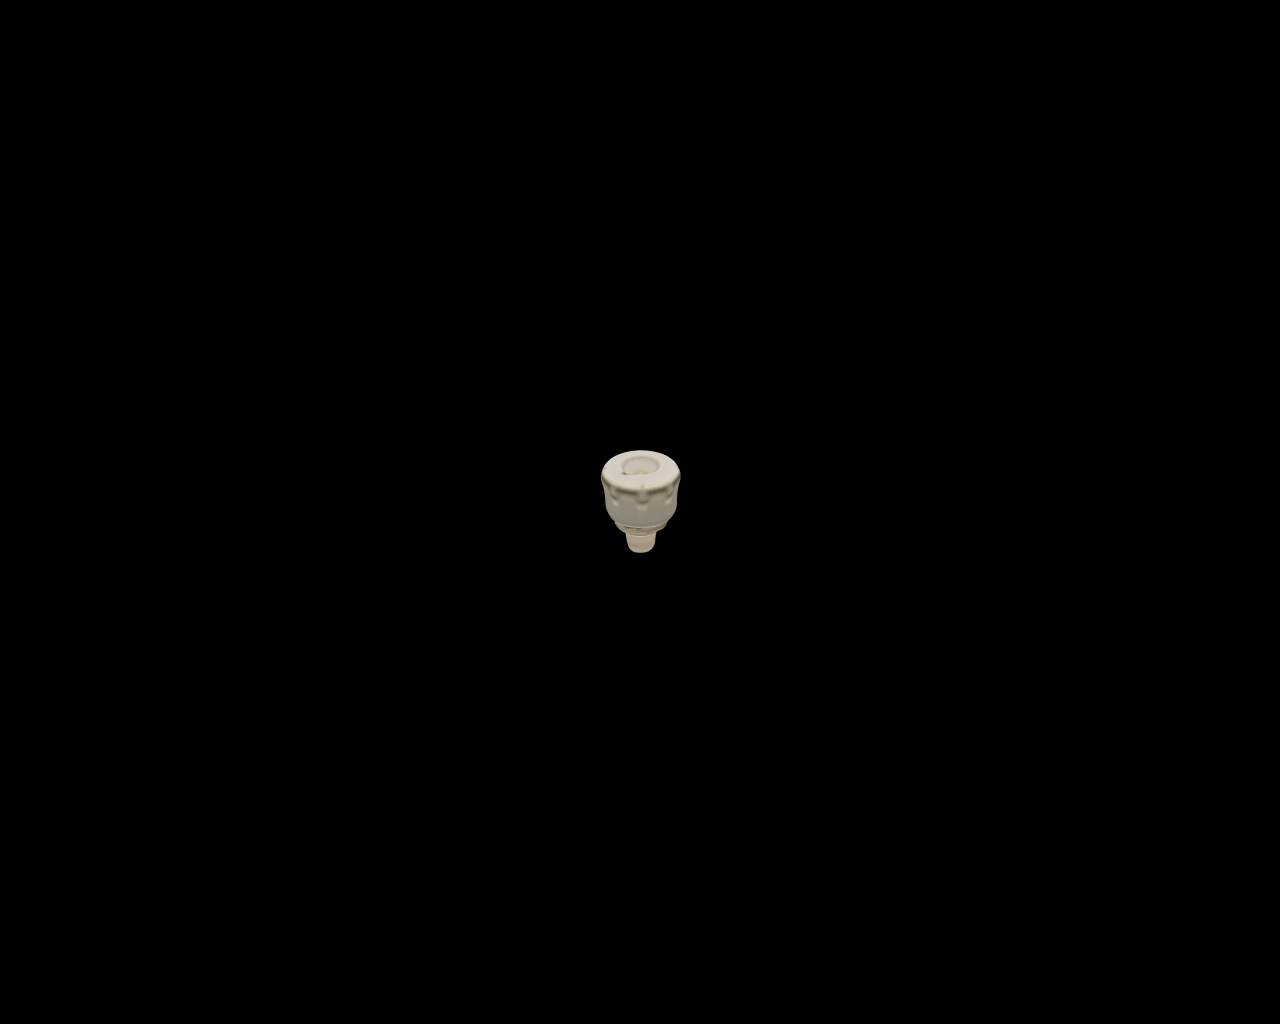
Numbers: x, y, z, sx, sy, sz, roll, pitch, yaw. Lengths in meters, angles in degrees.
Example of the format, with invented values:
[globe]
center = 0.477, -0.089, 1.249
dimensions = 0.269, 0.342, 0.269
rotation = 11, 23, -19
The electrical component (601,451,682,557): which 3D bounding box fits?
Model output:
[electrical component]
center = 0.001, -0.003, 0.650
dimensions = 0.048, 0.062, 0.048
rotation = 0, 32, 0
